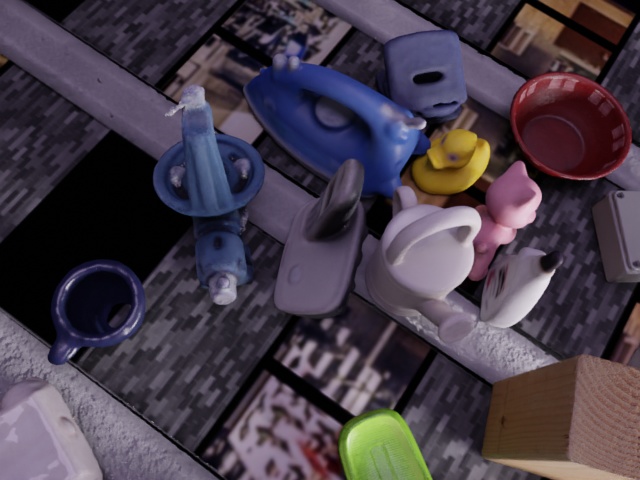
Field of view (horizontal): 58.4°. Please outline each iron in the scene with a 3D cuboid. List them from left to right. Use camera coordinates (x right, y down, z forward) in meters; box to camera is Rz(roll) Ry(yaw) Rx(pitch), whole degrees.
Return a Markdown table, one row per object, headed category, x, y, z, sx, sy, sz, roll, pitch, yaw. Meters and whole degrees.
| category | x | y | z | sx | sy | sz | roll | pitch | yaw |
| --- | --- | --- | --- | --- | --- | --- | --- | --- | --- |
| iron | 0.012 | -0.160 | 0.697 | 0.258 | 0.141 | 0.119 | 30 | 71 | 6 |

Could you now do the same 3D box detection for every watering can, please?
| category | x | y | z | sx | sy | sz | roll | pitch | yaw |
| --- | --- | --- | --- | --- | --- | --- | --- | --- | --- |
| watering can | 0.116 | 0.020 | 0.613 | 0.101 | 0.194 | 0.172 | -35 | 76 | -15 |

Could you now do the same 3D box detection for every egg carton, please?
| category | x | y | z | sx | sy | sz | roll | pitch | yaw |
| --- | --- | --- | --- | --- | --- | --- | --- | --- | --- |
| egg carton | -0.290 | 0.220 | 0.574 | 0.107 | 0.069 | 0.150 | -35 | 77 | -15 |

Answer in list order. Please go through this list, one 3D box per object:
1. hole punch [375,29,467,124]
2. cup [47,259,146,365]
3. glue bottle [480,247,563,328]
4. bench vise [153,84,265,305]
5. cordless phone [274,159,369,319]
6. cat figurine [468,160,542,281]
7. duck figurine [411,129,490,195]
| category | x | y | z | sx | sy | sz | roll | pitch | yaw |
| --- | --- | --- | --- | --- | --- | --- | --- | --- | --- |
| hole punch | 0.137 | -0.210 | 0.752 | 0.109 | 0.091 | 0.101 | -12 | 72 | -9 |
| cup | -0.233 | 0.087 | 0.612 | 0.091 | 0.095 | 0.118 | 31 | 71 | 7 |
| glue bottle | 0.222 | 0.043 | 0.625 | 0.037 | 0.173 | 0.078 | 12 | 70 | 0 |
| bench vise | -0.103 | -0.048 | 0.605 | 0.121 | 0.220 | 0.207 | -25 | 74 | -13 |
| cordless phone | 0.006 | 0.002 | 0.615 | 0.094 | 0.185 | 0.147 | 11 | 70 | 0 |
| cat figurine | 0.213 | -0.026 | 0.678 | 0.067 | 0.118 | 0.128 | 37 | 72 | 9 |
| duck figurine | 0.172 | -0.108 | 0.721 | 0.105 | 0.086 | 0.077 | -21 | 73 | -12 |
